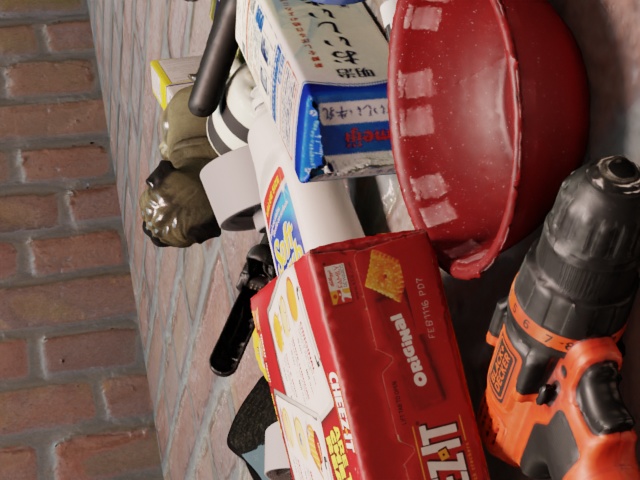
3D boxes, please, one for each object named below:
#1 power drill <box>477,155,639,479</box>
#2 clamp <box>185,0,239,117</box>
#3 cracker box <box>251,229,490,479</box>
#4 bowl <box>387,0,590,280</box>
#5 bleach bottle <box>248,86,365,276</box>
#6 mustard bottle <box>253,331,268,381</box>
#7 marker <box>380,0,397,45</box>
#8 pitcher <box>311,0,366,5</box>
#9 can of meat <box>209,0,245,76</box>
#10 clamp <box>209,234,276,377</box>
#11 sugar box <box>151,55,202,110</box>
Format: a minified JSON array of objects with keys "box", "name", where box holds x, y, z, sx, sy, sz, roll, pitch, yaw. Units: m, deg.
[{"box":[0.126,0.084,0.434,0.184,0.057,0.188,95,164,-45],"name":"power drill"},{"box":[-0.067,-0.214,0.896,0.210,0.036,0.164,-41,47,44],"name":"clamp"},{"box":[0.023,0.093,0.609,0.214,0.072,0.164,140,116,-75],"name":"cracker box"},{"box":[0.084,-0.064,0.517,0.162,0.055,0.162,173,90,-75],"name":"bowl"},{"box":[-0.005,0.001,0.798,0.103,0.068,0.251,130,125,-61],"name":"bleach bottle"},{"box":[-0.011,0.112,0.937,0.192,0.058,0.096,-147,50,-71],"name":"mustard bottle"},{"box":[0.059,-0.093,0.667,0.020,0.020,0.121,126,135,-68],"name":"marker"},{"box":[0.023,-0.193,0.527,0.243,0.149,0.145,159,104,-78],"name":"pitcher"},{"box":[-0.065,-0.203,1.001,0.102,0.057,0.084,113,145,-61],"name":"can of meat"},{"box":[-0.057,0.047,0.930,0.120,0.039,0.171,-63,-2,11],"name":"clamp"},{"box":[-0.129,-0.162,1.185,0.176,0.093,0.048,-123,29,-60],"name":"sugar box"}]
